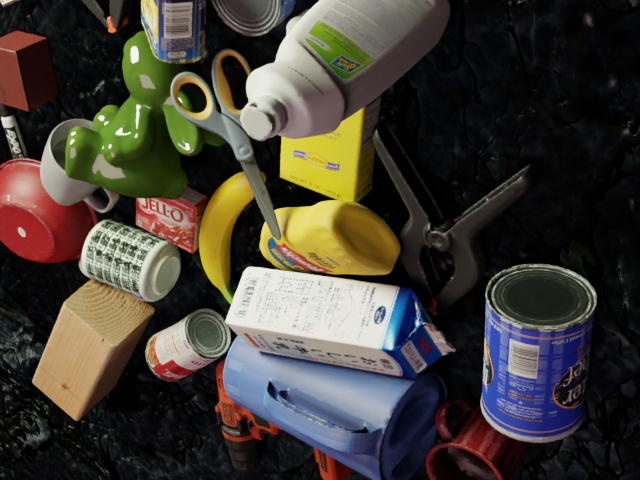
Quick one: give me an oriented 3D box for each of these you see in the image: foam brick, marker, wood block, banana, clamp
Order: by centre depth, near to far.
[{"bbox_3d":[0.131,-0.011,1.044,0.165,0.036,0.210,15,130,29],"label":"clamp"},{"bbox_3d":[-0.228,-0.301,1.104,0.120,0.039,0.171,2,127,42],"label":"clamp"},{"bbox_3d":[-0.104,-0.015,1.220,0.070,0.037,0.198,27,132,14],"label":"banana"},{"bbox_3d":[-0.351,-0.200,1.260,0.053,0.051,0.078,18,129,28],"label":"foam brick"},{"bbox_3d":[-0.390,-0.131,1.363,0.020,0.020,0.121,11,126,31],"label":"marker"},{"bbox_3d":[-0.312,0.145,1.453,0.091,0.090,0.206,40,136,5],"label":"wood block"}]

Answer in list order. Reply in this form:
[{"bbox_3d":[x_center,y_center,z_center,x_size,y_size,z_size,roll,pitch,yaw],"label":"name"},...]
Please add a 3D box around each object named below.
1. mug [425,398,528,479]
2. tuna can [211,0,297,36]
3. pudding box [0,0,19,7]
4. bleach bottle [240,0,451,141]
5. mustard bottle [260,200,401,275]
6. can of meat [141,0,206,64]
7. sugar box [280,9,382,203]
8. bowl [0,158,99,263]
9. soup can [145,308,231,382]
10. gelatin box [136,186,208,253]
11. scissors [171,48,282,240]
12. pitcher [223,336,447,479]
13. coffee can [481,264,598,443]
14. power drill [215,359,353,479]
[{"bbox_3d":[0.166,0.223,1.154,0.093,0.081,0.117,-29,101,45],"label":"mug"},{"bbox_3d":[-0.065,-0.242,1.026,0.086,0.033,0.086,20,131,25],"label":"tuna can"},{"bbox_3d":[-0.326,-0.315,1.169,0.114,0.039,0.090,-6,116,42],"label":"pudding box"},{"bbox_3d":[0.011,-0.153,0.877,0.102,0.250,0.068,34,135,12],"label":"bleach bottle"},{"bbox_3d":[-0.008,0.002,1.123,0.096,0.058,0.192,34,160,-28],"label":"mustard bottle"},{"bbox_3d":[-0.145,-0.235,1.051,0.084,0.057,0.102,98,157,-43],"label":"can of meat"},{"bbox_3d":[0.011,-0.128,1.044,0.093,0.048,0.176,22,132,23],"label":"sugar box"},{"bbox_3d":[-0.368,-0.024,1.379,0.162,0.055,0.162,15,132,17],"label":"bowl"},{"bbox_3d":[-0.166,0.133,1.349,0.068,0.068,0.102,52,136,-6],"label":"soup can"},{"bbox_3d":[-0.177,-0.035,1.263,0.089,0.030,0.073,27,133,19],"label":"gelatin box"},{"bbox_3d":[-0.098,-0.095,1.089,0.096,0.016,0.202,-6,87,-4],"label":"scissors"},{"bbox_3d":[0.005,0.174,1.191,0.243,0.145,0.149,19,149,33],"label":"pitcher"},{"bbox_3d":[0.208,0.109,1.025,0.103,0.102,0.140,16,129,27],"label":"coffee can"},{"bbox_3d":[-0.047,0.247,1.349,0.188,0.057,0.184,14,128,29],"label":"power drill"}]
